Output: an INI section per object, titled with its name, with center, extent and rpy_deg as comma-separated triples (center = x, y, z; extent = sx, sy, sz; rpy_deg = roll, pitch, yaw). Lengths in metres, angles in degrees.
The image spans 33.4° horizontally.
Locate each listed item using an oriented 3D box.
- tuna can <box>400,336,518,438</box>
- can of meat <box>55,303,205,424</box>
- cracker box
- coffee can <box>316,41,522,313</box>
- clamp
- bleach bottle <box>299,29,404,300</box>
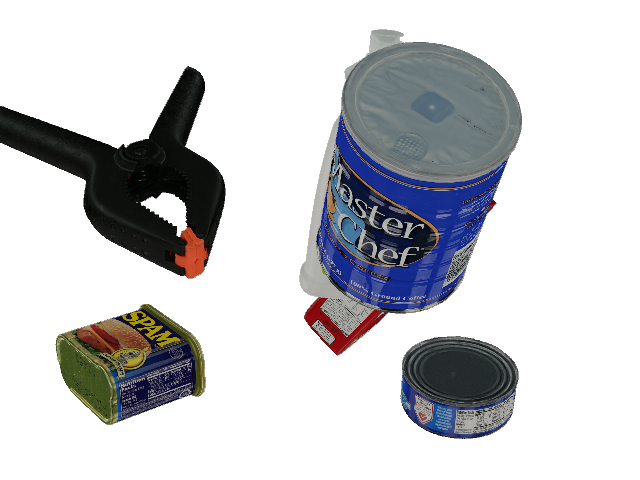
[tuna can]
center = 0.102, 0.109, 0.793
extent = 0.086, 0.034, 0.086
rpy_deg = 1, 29, -1
[can of meat]
center = -0.157, 0.100, 0.873
extent = 0.083, 0.057, 0.102
rpy_deg = -17, 29, -35
[cracker box]
center = 0.092, 0.023, 1.270
extent = 0.214, 0.072, 0.163
rpy_deg = -49, -9, 34
[coffee can]
center = 0.055, -0.035, 0.654
extent = 0.102, 0.103, 0.140
rpy_deg = 0, -36, -8
[clamp]
center = -0.117, -0.054, 0.739
extent = 0.164, 0.036, 0.210
rpy_deg = -22, 48, -26
[bleach bottle]
center = 0.041, -0.070, 0.994
extent = 0.102, 0.251, 0.068
rpy_deg = 4, 22, -2
